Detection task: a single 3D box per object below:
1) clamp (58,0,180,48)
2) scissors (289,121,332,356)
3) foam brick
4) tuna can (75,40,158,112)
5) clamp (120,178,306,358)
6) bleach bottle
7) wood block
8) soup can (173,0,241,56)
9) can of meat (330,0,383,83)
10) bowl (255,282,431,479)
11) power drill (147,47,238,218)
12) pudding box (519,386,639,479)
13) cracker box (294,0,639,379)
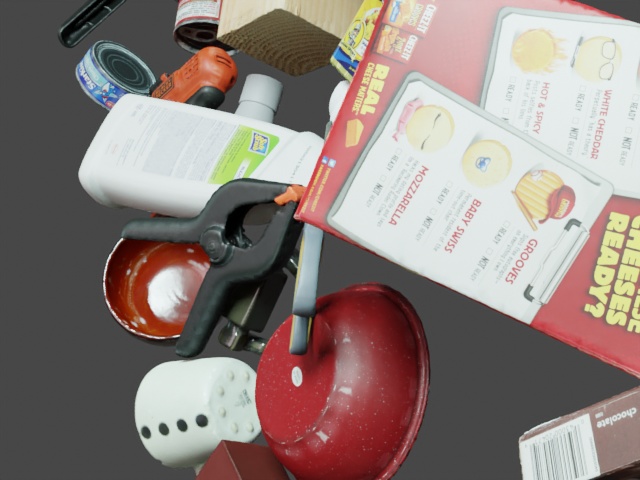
[{"bbox_3d":[-0.200,-0.288,1.161,0.165,0.036,0.210,-15,44,13],"label":"clamp"},{"bbox_3d":[-0.005,0.001,0.745,0.201,0.016,0.096,-82,1,-59],"label":"scissors"},{"bbox_3d":[-0.052,0.193,0.782,0.051,0.052,0.078,-57,37,18],"label":"foam brick"},{"bbox_3d":[-0.214,-0.171,1.135,0.034,0.086,0.086,-46,42,27],"label":"tuna can"},{"bbox_3d":[-0.081,-0.002,0.817,0.172,0.039,0.120,-42,80,23],"label":"clamp"},{"bbox_3d":[-0.075,-0.052,0.867,0.251,0.068,0.102,16,73,33],"label":"bleach bottle"},{"bbox_3d":[-0.014,-0.258,0.908,0.090,0.090,0.206,-13,64,49],"label":"wood block"},{"bbox_3d":[-0.102,-0.238,1.034,0.069,0.068,0.102,-17,61,48],"label":"soup can"},{"bbox_3d":[0.061,-0.144,0.788,0.084,0.057,0.102,-59,37,19],"label":"can of meat"},{"bbox_3d":[0.002,0.102,0.752,0.162,0.055,0.162,-26,55,44],"label":"bowl"},{"bbox_3d":[-0.145,-0.071,1.022,0.185,0.057,0.187,-36,48,38],"label":"power drill"},{"bbox_3d":[0.166,0.101,0.508,0.114,0.089,0.039,-32,49,41],"label":"pudding box"},{"bbox_3d":[0.116,-0.042,0.575,0.214,0.072,0.164,25,96,20],"label":"cracker box"}]
